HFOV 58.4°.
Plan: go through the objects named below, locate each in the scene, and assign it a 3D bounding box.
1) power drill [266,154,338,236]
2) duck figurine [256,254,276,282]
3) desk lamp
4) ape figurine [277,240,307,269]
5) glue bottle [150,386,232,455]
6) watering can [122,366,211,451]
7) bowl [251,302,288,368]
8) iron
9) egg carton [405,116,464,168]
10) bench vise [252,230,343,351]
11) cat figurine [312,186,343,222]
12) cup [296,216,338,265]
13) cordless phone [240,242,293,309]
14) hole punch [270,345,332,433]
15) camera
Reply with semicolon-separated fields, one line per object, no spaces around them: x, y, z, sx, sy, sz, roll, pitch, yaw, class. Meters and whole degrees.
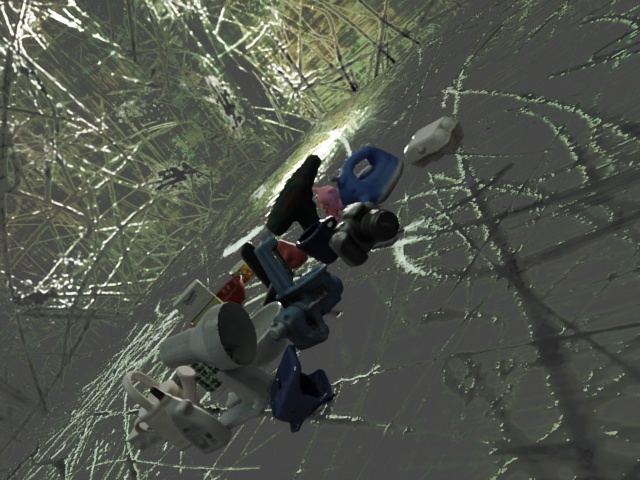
-0.020;-0.076;1.471;0.230;0.209;0.075;-49;16;-15;power drill
-0.158;0.067;1.681;0.104;0.086;0.077;-40;16;15;duck figurine
-0.182;0.235;1.069;0.203;0.214;0.118;-36;18;27;desk lamp
-0.087;0.035;1.573;0.076;0.092;0.078;-25;25;49;ape figurine
-0.249;0.329;1.068;0.078;0.173;0.037;-34;19;32;glue bottle
-0.328;0.338;1.205;0.173;0.194;0.100;-48;16;-14;watering can
-0.120;0.216;1.221;0.167;0.075;0.167;-40;16;15;bowl
0.123;-0.179;1.505;0.118;0.141;0.259;-26;24;49;iron
0.277;-0.238;1.404;0.150;0.069;0.107;-23;26;52;egg carton
-0.053;0.089;1.108;0.121;0.220;0.207;-37;17;24;bench vise
0.024;-0.115;1.634;0.067;0.118;0.127;-46;16;-5;cat figurine
0.013;0.005;1.394;0.117;0.095;0.091;-41;16;13;cup
-0.135;0.101;1.349;0.094;0.185;0.147;-36;18;27;cordless phone
-0.047;0.242;0.941;0.101;0.091;0.108;-44;16;1;hole punch
0.098;-0.025;1.245;0.143;0.101;0.136;-49;16;-16;camera
